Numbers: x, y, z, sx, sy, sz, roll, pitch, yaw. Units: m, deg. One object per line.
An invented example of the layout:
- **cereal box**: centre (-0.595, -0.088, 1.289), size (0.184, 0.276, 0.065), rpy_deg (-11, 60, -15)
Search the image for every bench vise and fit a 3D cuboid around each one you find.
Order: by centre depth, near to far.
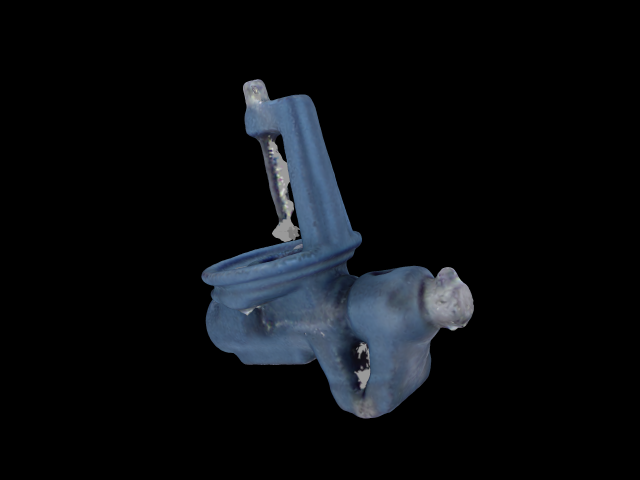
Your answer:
- **bench vise**: centre (0.007, -0.002, 0.411), size (0.207, 0.220, 0.122), rpy_deg (4, 16, 16)
